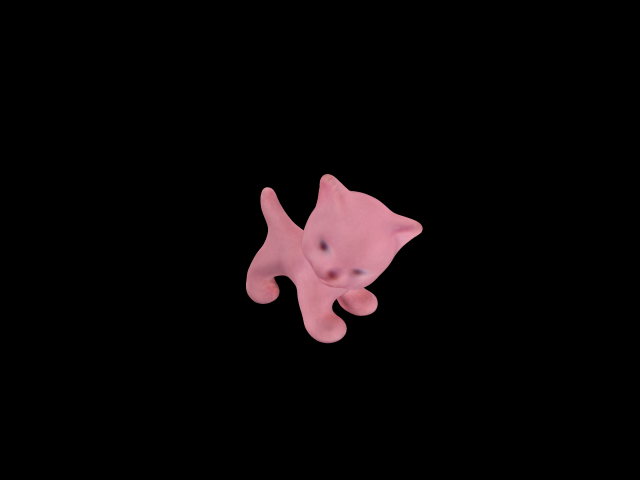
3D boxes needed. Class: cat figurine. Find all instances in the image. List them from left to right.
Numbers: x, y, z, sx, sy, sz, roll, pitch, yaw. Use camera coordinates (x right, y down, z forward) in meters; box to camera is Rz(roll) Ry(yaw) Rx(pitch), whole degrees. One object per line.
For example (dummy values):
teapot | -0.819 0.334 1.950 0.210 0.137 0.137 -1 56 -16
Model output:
cat figurine | 0.004 0.001 0.400 0.127 0.118 0.067 24 39 35
